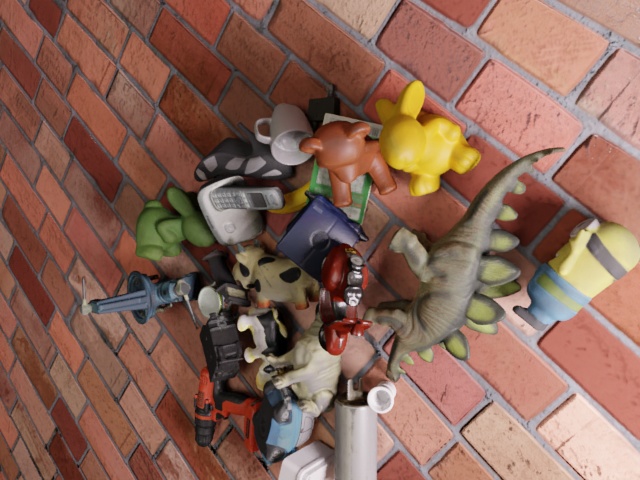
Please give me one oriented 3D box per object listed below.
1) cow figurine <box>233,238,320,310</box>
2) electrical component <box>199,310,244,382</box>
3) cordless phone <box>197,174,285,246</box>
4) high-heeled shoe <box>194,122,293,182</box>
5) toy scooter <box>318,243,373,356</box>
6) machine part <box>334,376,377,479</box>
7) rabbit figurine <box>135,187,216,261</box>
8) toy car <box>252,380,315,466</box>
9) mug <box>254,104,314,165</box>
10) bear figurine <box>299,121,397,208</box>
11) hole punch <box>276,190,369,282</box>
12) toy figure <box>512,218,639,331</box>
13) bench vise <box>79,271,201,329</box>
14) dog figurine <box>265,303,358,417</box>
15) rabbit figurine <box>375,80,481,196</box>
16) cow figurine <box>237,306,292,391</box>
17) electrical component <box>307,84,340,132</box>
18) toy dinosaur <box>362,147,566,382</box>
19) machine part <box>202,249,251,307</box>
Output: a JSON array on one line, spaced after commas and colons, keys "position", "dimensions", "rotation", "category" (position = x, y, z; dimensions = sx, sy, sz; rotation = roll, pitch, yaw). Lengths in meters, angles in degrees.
[{"position": [-0.094, 0.064, 1.041], "dimensions": [0.195, 0.085, 0.127], "rotation": [0, 100, 37], "category": "cow figurine"}, {"position": [-0.207, 0.226, 1.115], "dimensions": [0.134, 0.058, 0.115], "rotation": [118, 141, -48], "category": "electrical component"}, {"position": [-0.132, -0.056, 1.035], "dimensions": [0.184, 0.089, 0.146], "rotation": [5, 131, 31], "category": "cordless phone"}, {"position": [-0.158, -0.141, 1.097], "dimensions": [0.145, 0.086, 0.249], "rotation": [46, 141, -11], "category": "high-heeled shoe"}, {"position": [0.042, 0.095, 0.849], "dimensions": [0.135, 0.075, 0.183], "rotation": [174, 104, -74], "category": "toy scooter"}, {"position": [0.064, 0.363, 0.957], "dimensions": [0.079, 0.079, 0.243], "rotation": [2, 94, 34], "category": "machine part"}, {"position": [-0.301, -0.032, 1.179], "dimensions": [0.170, 0.121, 0.159], "rotation": [0, 86, 16], "category": "rabbit figurine"}, {"position": [-0.063, 0.341, 1.026], "dimensions": [0.109, 0.103, 0.161], "rotation": [48, 127, 54], "category": "toy car"}, {"position": [-0.068, -0.201, 0.987], "dimensions": [0.080, 0.109, 0.107], "rotation": [105, 160, -45], "category": "mug"}, {"position": [0.048, -0.118, 0.841], "dimensions": [0.120, 0.196, 0.131], "rotation": [-17, 95, 11], "category": "bear figurine"}, {"position": [-0.002, -0.003, 0.943], "dimensions": [0.142, 0.092, 0.115], "rotation": [40, 120, -5], "category": "hole punch"}, {"position": [0.350, 0.051, 0.737], "dimensions": [0.089, 0.082, 0.180], "rotation": [36, 106, 7], "category": "toy figure"}, {"position": [-0.387, 0.127, 1.165], "dimensions": [0.224, 0.240, 0.128], "rotation": [4, 100, 50], "category": "bench vise"}, {"position": [0.020, 0.211, 0.978], "dimensions": [0.190, 0.172, 0.121], "rotation": [-40, 35, 3], "category": "dog figurine"}, {"position": [0.147, -0.153, 0.806], "dimensions": [0.122, 0.173, 0.162], "rotation": [-20, 86, 38], "category": "rabbit figurine"}, {"position": [-0.096, 0.215, 1.059], "dimensions": [0.098, 0.068, 0.167], "rotation": [-10, 96, 31], "category": "cow figurine"}, {"position": [0.005, -0.238, 0.988], "dimensions": [0.063, 0.021, 0.094], "rotation": [7, 98, 35], "category": "electrical component"}, {"position": [0.203, 0.054, 0.829], "dimensions": [0.199, 0.105, 0.470], "rotation": [29, 118, 22], "category": "toy dinosaur"}, {"position": [-0.194, 0.081, 1.115], "dimensions": [0.039, 0.084, 0.139], "rotation": [-45, 59, 22], "category": "machine part"}]
